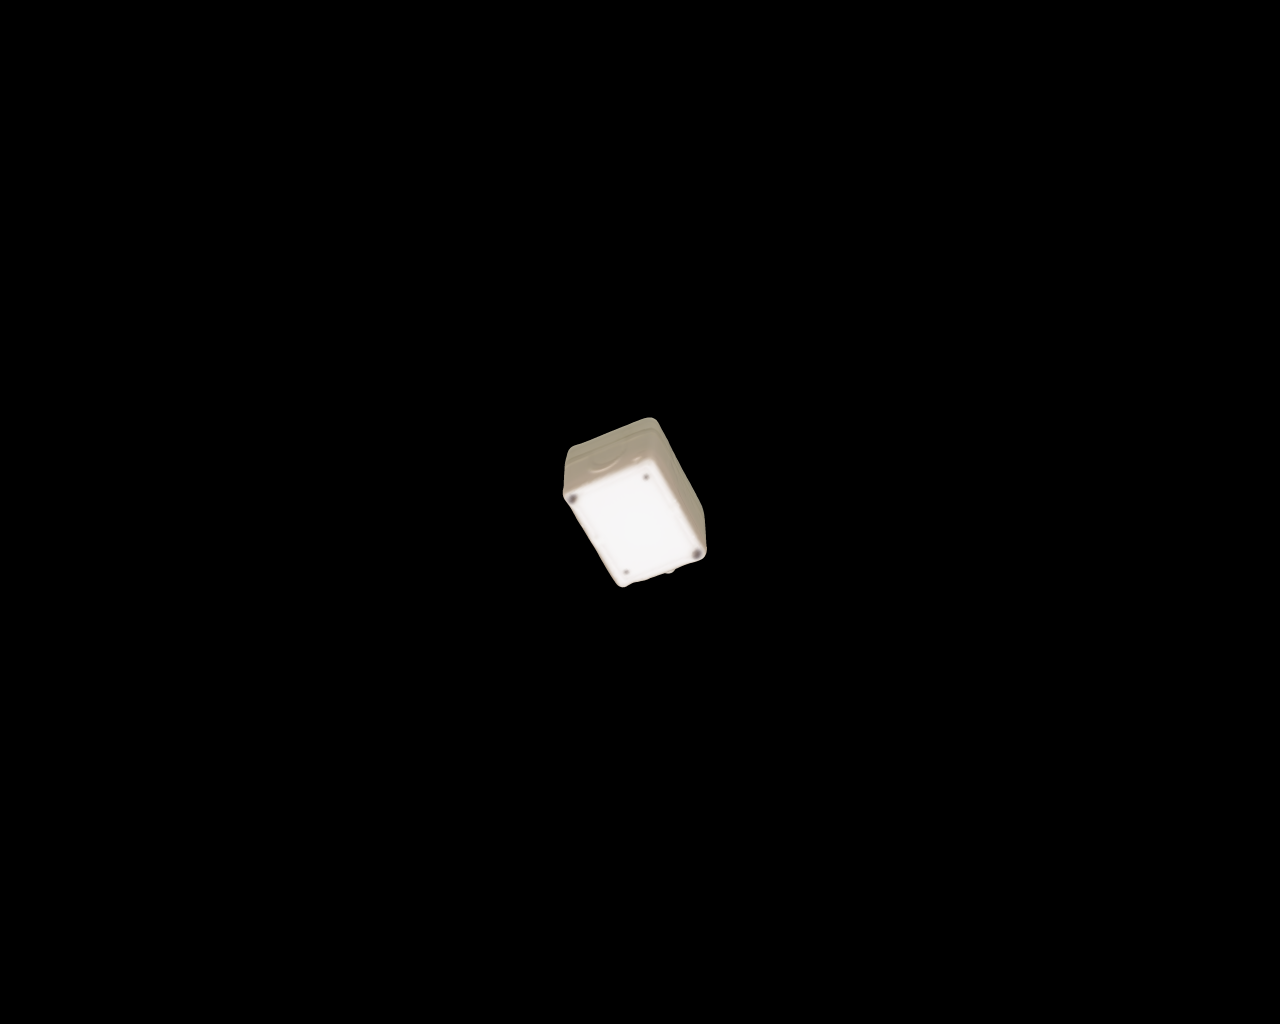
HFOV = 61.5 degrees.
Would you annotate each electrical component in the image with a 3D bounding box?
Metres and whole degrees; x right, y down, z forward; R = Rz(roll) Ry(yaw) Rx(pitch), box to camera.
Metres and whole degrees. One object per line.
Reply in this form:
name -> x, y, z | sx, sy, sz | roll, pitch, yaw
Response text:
electrical component -> 0.001, -0.003, 0.650 | 0.062, 0.096, 0.061 | -21, 32, 14
